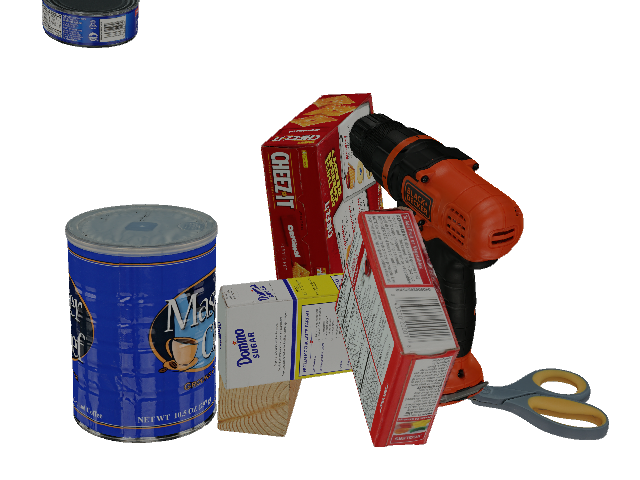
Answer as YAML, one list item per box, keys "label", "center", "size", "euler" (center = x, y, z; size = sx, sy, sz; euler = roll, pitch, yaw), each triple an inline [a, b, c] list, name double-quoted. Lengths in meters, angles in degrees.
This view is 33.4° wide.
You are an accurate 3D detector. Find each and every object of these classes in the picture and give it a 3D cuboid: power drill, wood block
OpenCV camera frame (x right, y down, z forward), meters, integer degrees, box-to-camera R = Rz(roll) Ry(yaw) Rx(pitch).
- label: "power drill"
  center: [0.073, 0.014, 0.789]
  size: [0.057, 0.188, 0.185]
  euler: [-14, 34, -22]
- label: "wood block"
  center: [-0.074, 0.175, 1.435]
  size: [0.091, 0.090, 0.206]
  euler: [5, 17, 4]

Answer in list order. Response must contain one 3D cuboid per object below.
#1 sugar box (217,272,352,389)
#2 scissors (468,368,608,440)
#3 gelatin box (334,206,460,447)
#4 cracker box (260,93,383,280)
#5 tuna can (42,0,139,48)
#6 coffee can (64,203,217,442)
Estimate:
- label: "sugar box"
  center: [-0.007, 0.080, 0.995]
  size: [0.176, 0.093, 0.048]
  euler: [-4, 28, -14]
- label: "scissors"
  center: [0.154, 0.128, 0.941]
  size: [0.202, 0.016, 0.096]
  euler: [15, 28, 13]
- label: "gelatin box"
  center: [0.034, 0.040, 0.503]
  size: [0.030, 0.089, 0.073]
  euler: [-3, -43, -13]
- label: "cracker box"
  center: [0.007, -0.059, 1.184]
  size: [0.072, 0.164, 0.213]
  euler: [0, 21, 19]
- label: "tuna can"
  center: [-0.205, -0.203, 0.954]
  size: [0.086, 0.034, 0.086]
  euler: [5, 32, -4]
- label: "coffee can"
  center: [-0.124, 0.055, 0.747]
  size: [0.103, 0.140, 0.103]
  euler: [2, 17, -1]
